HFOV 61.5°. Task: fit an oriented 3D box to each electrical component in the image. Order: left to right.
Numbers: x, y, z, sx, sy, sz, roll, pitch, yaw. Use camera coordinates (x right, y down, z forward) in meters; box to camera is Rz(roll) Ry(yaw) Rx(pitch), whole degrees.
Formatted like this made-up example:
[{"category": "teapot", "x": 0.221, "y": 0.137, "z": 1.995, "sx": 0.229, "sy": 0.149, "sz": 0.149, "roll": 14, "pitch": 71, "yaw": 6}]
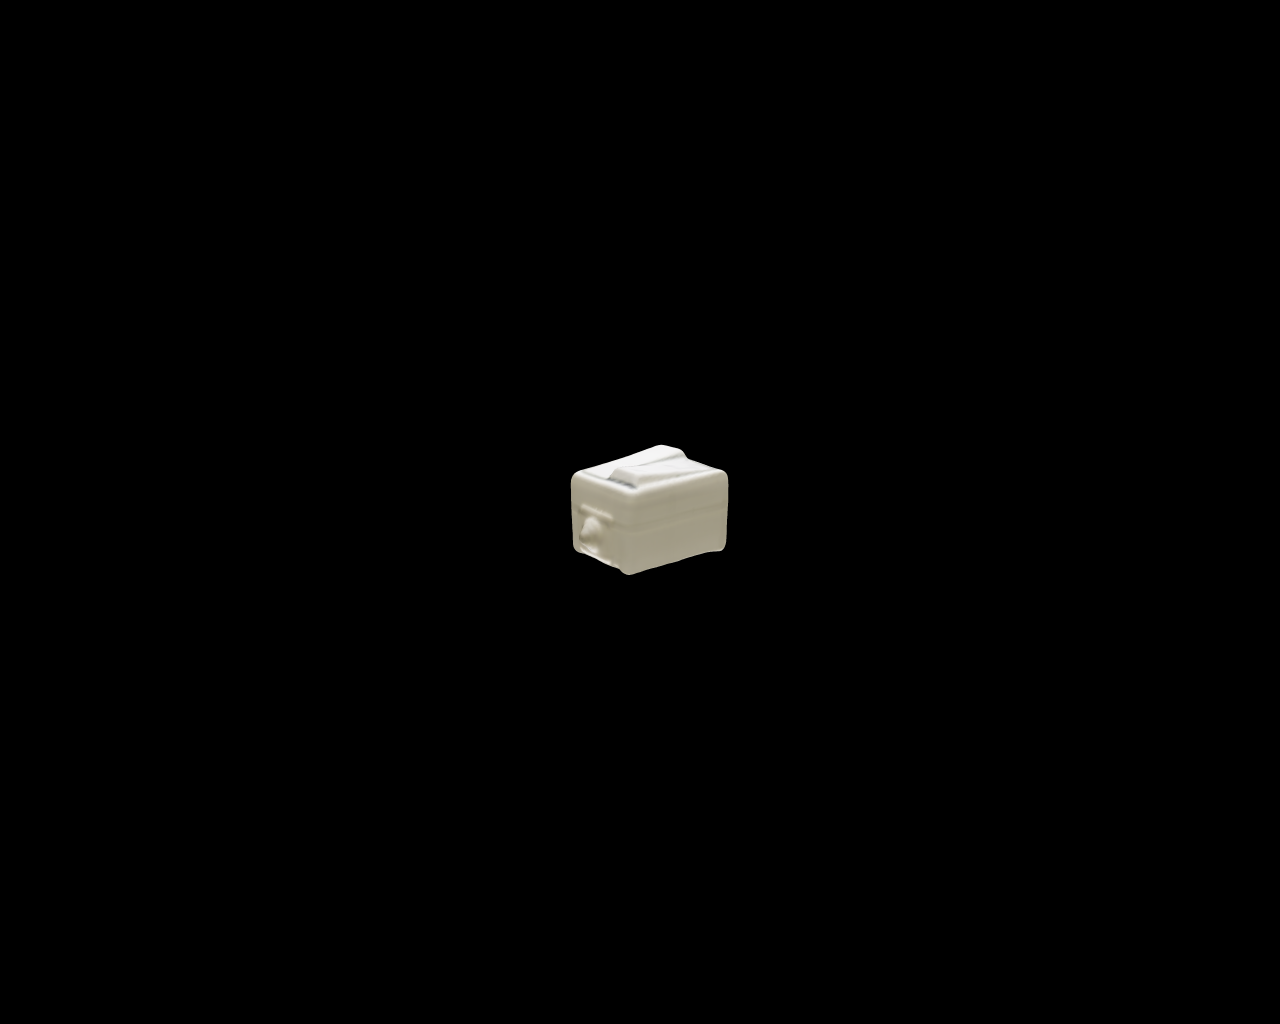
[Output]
[{"category": "electrical component", "x": 0.001, "y": -0.003, "z": 0.650, "sx": 0.096, "sy": 0.061, "sz": 0.062, "roll": -14, "pitch": 22, "yaw": -36}]
